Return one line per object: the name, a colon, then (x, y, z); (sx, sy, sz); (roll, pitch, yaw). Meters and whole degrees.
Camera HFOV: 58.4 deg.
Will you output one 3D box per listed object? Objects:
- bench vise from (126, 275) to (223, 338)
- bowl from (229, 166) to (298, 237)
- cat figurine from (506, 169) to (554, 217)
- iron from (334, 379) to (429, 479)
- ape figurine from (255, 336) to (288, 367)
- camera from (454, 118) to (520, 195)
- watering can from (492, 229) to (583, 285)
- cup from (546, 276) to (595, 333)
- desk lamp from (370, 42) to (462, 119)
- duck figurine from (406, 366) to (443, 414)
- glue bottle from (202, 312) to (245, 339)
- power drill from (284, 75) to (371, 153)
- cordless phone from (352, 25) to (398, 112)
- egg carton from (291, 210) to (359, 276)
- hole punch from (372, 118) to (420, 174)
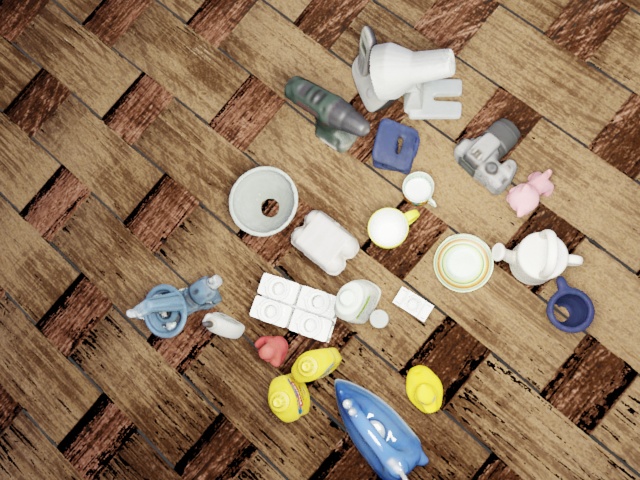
bench vise: (-0.328, 0.130, 1.276); (0.121, 0.220, 0.207); (41, 89, 14)
bowl: (-0.126, -0.086, 1.355); (0.167, 0.075, 0.167); (-2, 80, 9)
cat figurine: (0.455, -0.104, 1.241); (0.128, 0.118, 0.067); (-44, 76, 0)
iron: (0.107, 0.398, 1.199); (0.118, 0.141, 0.258); (-42, 76, 0)
ape figurine: (-0.112, 0.249, 1.286); (0.076, 0.092, 0.078); (-25, 77, 5)
camera: (0.391, -0.197, 1.276); (0.137, 0.101, 0.143); (-44, 76, 0)
watering can: (0.447, 0.036, 1.179); (0.172, 0.194, 0.101); (-17, 78, 6)
cup: (0.511, 0.137, 1.202); (0.091, 0.095, 0.118); (-15, 78, 7)
desk lamp: (0.219, -0.357, 1.275); (0.203, 0.214, 0.118); (2, 80, 10)
duck figurine: (0.223, 0.321, 1.222); (0.077, 0.086, 0.104); (-20, 77, 6)
glue bottle: (-0.226, 0.188, 1.273); (0.078, 0.173, 0.037); (29, 86, 13)
power drill: (0.028, -0.275, 1.294); (0.229, 0.208, 0.076); (36, 88, 13)
cordless phone: (0.123, -0.391, 1.311); (0.094, 0.185, 0.147); (-23, 77, 5)
egg carton: (0.012, 0.005, 1.320); (0.150, 0.069, 0.107); (38, 88, 13)
hole punch: (0.176, -0.217, 1.320); (0.101, 0.091, 0.109); (13, 83, 12)
